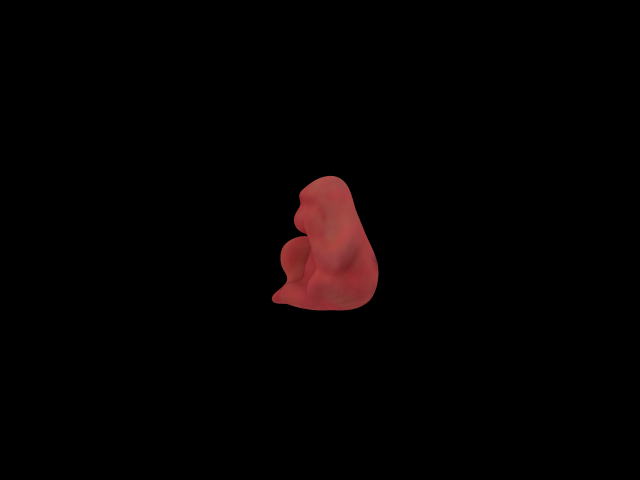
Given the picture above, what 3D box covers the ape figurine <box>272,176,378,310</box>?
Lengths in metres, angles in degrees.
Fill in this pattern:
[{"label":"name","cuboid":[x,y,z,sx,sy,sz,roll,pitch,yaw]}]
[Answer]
[{"label":"ape figurine","cuboid":[0.004,0.001,0.400,0.076,0.092,0.078,-1,7,-4]}]
